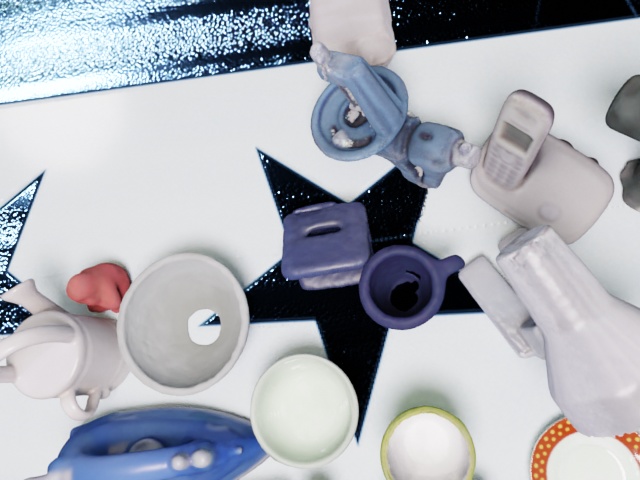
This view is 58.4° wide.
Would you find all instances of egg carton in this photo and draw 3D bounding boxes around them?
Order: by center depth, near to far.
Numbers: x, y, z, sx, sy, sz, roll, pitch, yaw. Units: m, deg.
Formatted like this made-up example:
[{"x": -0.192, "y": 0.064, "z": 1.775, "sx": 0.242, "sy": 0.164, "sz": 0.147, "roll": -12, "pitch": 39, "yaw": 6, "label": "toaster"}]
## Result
[{"x": 0.039, "y": -0.286, "z": 0.747, "sx": 0.107, "sy": 0.069, "sz": 0.150, "roll": -10, "pitch": 76, "yaw": 10, "label": "egg carton"}]

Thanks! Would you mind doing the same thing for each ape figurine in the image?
[{"x": -0.287, "y": 0.063, "z": 0.729, "sx": 0.077, "sy": 0.092, "sz": 0.076, "roll": 35, "pitch": 87, "yaw": 17, "label": "ape figurine"}]

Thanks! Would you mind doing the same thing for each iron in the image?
[{"x": -0.185, "y": 0.247, "z": 0.640, "sx": 0.258, "sy": 0.141, "sz": 0.118, "roll": -12, "pitch": 76, "yaw": 10, "label": "iron"}]

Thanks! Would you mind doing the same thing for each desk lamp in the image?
[{"x": 0.229, "y": 0.073, "z": 0.551, "sx": 0.118, "sy": 0.214, "sz": 0.203, "roll": -37, "pitch": 73, "yaw": 3, "label": "desk lamp"}]

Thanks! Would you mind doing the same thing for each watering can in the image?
[{"x": -0.316, "y": 0.128, "z": 0.667, "sx": 0.172, "sy": 0.194, "sz": 0.101, "roll": 36, "pitch": 87, "yaw": 17, "label": "watering can"}]

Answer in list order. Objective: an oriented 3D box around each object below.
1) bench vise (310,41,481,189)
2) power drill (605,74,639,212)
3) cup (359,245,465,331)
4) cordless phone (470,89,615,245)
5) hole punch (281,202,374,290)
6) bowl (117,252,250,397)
[{"x": 0.075, "y": -0.146, "z": 0.629, "sx": 0.207, "sy": 0.220, "sz": 0.121, "roll": 6, "pitch": 79, "yaw": 14, "label": "bench vise"}, {"x": 0.383, "y": -0.071, "z": 0.552, "sx": 0.229, "sy": 0.209, "sz": 0.076, "roll": 31, "pitch": 86, "yaw": 17, "label": "power drill"}, {"x": 0.106, "y": 0.052, "z": 0.644, "sx": 0.117, "sy": 0.095, "sz": 0.091, "roll": -26, "pitch": 74, "yaw": 6, "label": "cup"}, {"x": 0.236, "y": -0.077, "z": 0.598, "sx": 0.147, "sy": 0.185, "sz": 0.094, "roll": 34, "pitch": 87, "yaw": 17, "label": "cordless phone"}, {"x": 0.006, "y": 0.002, "z": 0.679, "sx": 0.108, "sy": 0.091, "sz": 0.101, "roll": -10, "pitch": 76, "yaw": 10, "label": "hole punch"}, {"x": -0.155, "y": 0.103, "z": 0.700, "sx": 0.167, "sy": 0.075, "sz": 0.167, "roll": -3, "pitch": 77, "yaw": 12, "label": "bowl"}]
